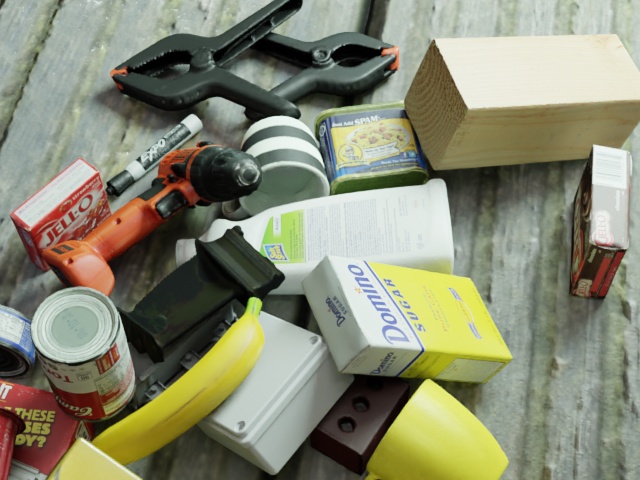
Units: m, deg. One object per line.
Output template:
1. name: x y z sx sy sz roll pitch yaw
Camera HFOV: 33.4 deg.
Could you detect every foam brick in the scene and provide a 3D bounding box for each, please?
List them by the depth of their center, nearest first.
1. foam brick: 0.034 0.148 0.897 0.053 0.051 0.078 28 62 18

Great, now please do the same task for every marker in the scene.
1. marker: -0.167 -0.084 1.069 0.020 0.020 0.121 37 65 22

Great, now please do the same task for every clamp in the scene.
1. clamp: -0.111 -0.186 1.104 0.210 0.036 0.164 0 58 14
2. clamp: -0.004 -0.173 1.114 0.171 0.039 0.120 0 64 9

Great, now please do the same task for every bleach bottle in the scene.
1. bleach bottle: -0.006 0.001 0.987 0.251 0.068 0.102 -3 56 2

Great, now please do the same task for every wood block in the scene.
1. wood block: 0.198 -0.133 1.022 0.205 0.090 0.091 -6 56 -23

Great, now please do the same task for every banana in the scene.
1. banana: -0.111 0.127 0.850 0.198 0.070 0.037 -41 104 -3

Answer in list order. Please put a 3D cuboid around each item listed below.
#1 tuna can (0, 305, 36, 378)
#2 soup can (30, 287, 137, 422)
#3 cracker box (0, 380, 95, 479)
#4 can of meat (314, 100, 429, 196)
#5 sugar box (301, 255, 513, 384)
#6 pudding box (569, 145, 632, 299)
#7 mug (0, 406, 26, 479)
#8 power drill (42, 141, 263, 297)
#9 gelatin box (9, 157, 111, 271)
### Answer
1. tuna can: -0.286 0.087 0.921 0.086 0.086 0.033 6 59 4
2. soup can: -0.182 0.090 0.829 0.068 0.102 0.068 1 57 -1
3. cracker box: -0.293 0.217 0.847 0.164 0.072 0.213 12 57 6
4. can of meat: 0.051 -0.083 1.043 0.102 0.057 0.084 -7 59 -4
5. sugar box: 0.075 0.068 0.893 0.175 0.048 0.093 12 42 -43
6. pudding box: 0.255 -0.015 0.976 0.039 0.090 0.113 10 57 5
7. mug: -0.282 0.166 0.781 0.117 0.093 0.081 11 60 -12
8. power drill: -0.149 -0.018 0.954 0.187 0.185 0.057 -39 108 -19
9. gelatin box: -0.240 -0.023 0.999 0.030 0.073 0.089 35 64 21
